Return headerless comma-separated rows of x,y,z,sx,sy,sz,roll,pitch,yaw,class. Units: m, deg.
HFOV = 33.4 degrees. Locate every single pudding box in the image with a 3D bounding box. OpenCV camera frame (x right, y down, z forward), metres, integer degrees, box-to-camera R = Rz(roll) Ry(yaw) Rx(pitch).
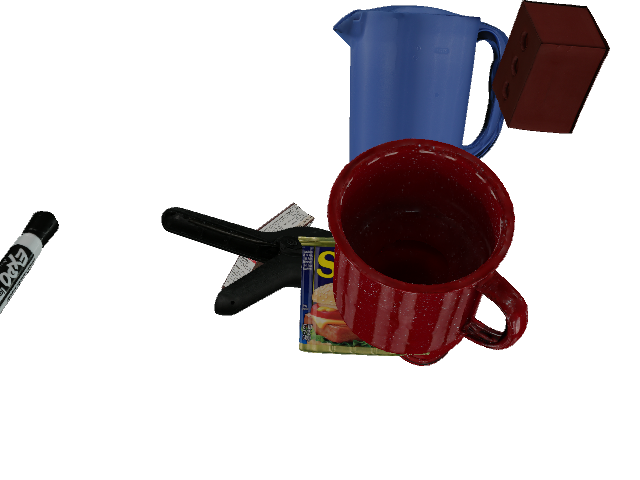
-0.062,0.014,1.275,0.039,0.090,0.113,35,32,7,pudding box

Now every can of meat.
0.034,0.040,0.783,0.102,0.084,0.057,2,0,5,can of meat

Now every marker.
-0.193,0.020,0.663,0.020,0.020,0.121,0,37,16,marker

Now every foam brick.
0.161,-0.122,0.757,0.051,0.053,0.078,1,-45,-13,foam brick

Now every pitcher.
0.101,-0.120,1.110,0.149,0.243,0.144,11,15,33,pitcher

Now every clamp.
-0.032,0.022,0.990,0.209,0.036,0.165,5,29,-22,clamp

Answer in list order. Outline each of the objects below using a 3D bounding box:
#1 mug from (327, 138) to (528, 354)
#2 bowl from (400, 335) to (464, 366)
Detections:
0.058,0.014,0.556,0.117,0.093,0.081,36,-27,19,mug
0.129,0.059,1.202,0.055,0.162,0.161,-12,-8,43,bowl
